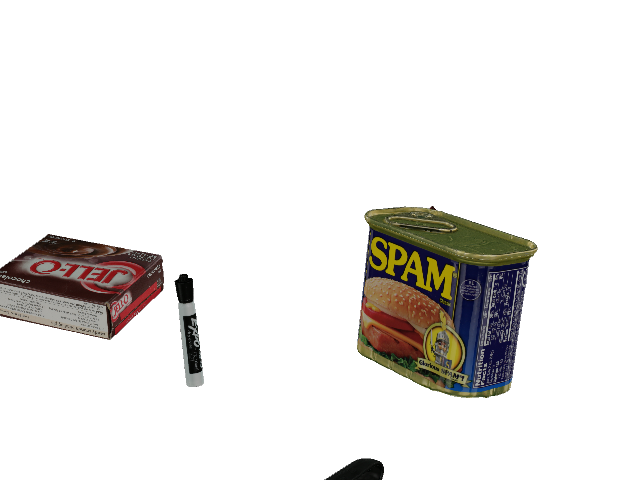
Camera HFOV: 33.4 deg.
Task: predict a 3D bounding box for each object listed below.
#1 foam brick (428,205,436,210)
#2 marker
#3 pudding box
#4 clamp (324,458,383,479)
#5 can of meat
[{"bbox_3d":[0.090,0.025,0.831,0.051,0.078,0.053,-35,18,25],"label":"foam brick"},{"bbox_3d":[-0.137,0.094,1.111,0.020,0.121,0.020,-4,16,1],"label":"marker"},{"bbox_3d":[-0.197,0.036,0.864,0.114,0.039,0.090,8,25,18],"label":"pudding box"},{"bbox_3d":[-0.044,0.195,0.643,0.210,0.036,0.164,-4,28,2],"label":"clamp"},{"bbox_3d":[0.067,0.033,0.604,0.057,0.084,0.102,-7,19,-38],"label":"can of meat"}]
